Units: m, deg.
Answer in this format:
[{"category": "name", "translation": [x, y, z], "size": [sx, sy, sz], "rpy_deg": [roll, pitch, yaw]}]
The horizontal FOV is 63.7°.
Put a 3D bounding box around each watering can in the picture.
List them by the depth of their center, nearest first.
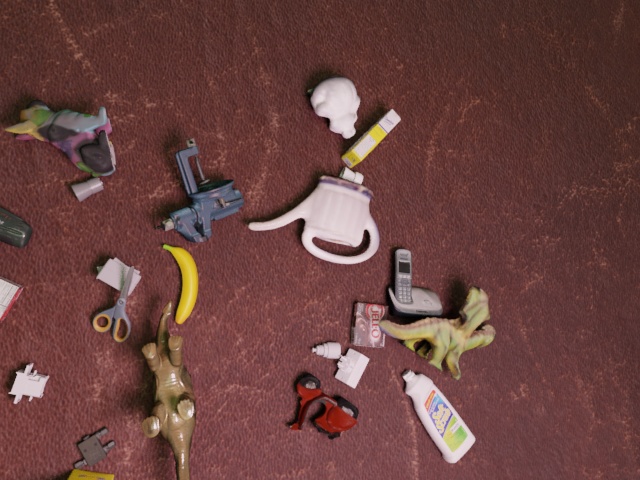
[{"category": "watering can", "translation": [0.004, -0.068, 1.343], "size": [0.347, 0.103, 0.227], "rpy_deg": [18, 77, -13]}]

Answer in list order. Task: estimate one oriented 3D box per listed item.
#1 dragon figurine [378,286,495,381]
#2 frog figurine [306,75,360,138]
[{"category": "dragon figurine", "translation": [0.335, 0.216, 1.335], "size": [0.243, 0.124, 0.404], "rpy_deg": [-52, 129, -1]}, {"category": "frog figurine", "translation": [0.048, -0.357, 1.394], "size": [0.138, 0.121, 0.161], "rpy_deg": [-11, 74, -36]}]
